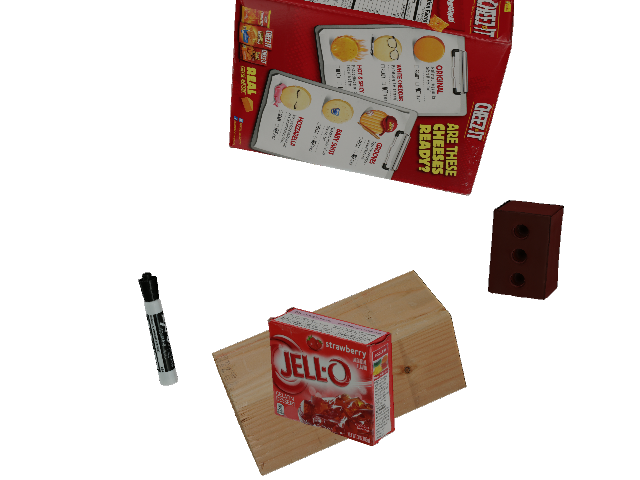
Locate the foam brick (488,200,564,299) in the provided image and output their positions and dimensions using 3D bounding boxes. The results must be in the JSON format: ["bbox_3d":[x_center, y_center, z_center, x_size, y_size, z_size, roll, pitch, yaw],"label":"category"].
[{"bbox_3d":[0.182,0.008,0.943,0.053,0.078,0.051,7,16,23],"label":"foam brick"}]

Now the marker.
[{"bbox_3d":[-0.168,0.091,1.104,0.020,0.121,0.020,-9,15,2],"label":"marker"}]

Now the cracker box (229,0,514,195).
[{"bbox_3d":[0.037,-0.135,0.876,0.213,0.072,0.164,11,-42,3],"label":"cracker box"}]

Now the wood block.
[{"bbox_3d":[0.017,0.120,0.983,0.206,0.091,0.090,-22,32,-9],"label":"wood block"}]

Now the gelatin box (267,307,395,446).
[{"bbox_3d":[0.006,0.091,0.723,0.089,0.073,0.030,11,23,37],"label":"gelatin box"}]
